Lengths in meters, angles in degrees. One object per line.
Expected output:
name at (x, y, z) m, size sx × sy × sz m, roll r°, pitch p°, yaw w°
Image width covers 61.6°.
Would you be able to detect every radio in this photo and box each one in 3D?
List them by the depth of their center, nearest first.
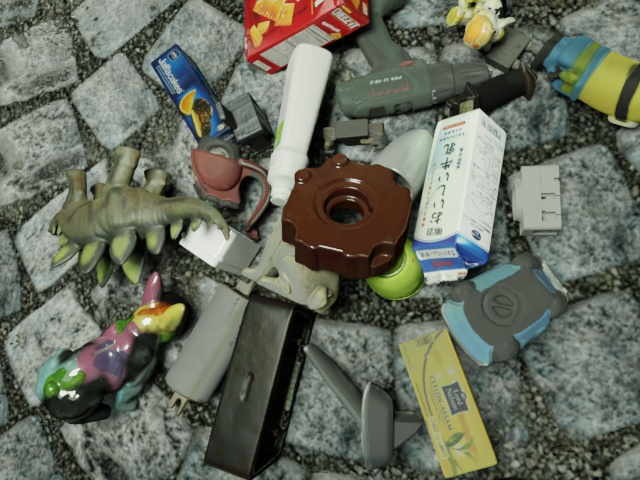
radio at (-0.077, 0.198, 0.749) m, size 0.073 × 0.131 × 0.229 m, roll 13°, pitch 82°, yaw 17°

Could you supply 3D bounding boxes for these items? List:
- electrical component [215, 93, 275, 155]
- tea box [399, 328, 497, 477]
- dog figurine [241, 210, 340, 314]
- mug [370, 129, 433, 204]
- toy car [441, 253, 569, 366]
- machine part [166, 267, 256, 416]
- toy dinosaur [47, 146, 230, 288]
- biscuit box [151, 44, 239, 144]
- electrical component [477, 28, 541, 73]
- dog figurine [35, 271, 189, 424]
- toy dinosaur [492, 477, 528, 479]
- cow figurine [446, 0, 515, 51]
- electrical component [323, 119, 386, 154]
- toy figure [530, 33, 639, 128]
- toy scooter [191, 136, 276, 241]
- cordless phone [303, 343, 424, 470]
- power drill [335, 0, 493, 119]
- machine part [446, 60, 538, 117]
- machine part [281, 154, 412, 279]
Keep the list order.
electrical component at (-0.118, -0.191, 0.852) m, size 0.048 × 0.119 × 0.075 m, roll -24°, pitch 71°, yaw 9°
tea box at (0.166, 0.206, 0.700) m, size 0.068 × 0.098 × 0.169 m, roll -22°, pitch 75°, yaw 10°
dog figurine at (-0.005, -0.004, 0.759) m, size 0.173 × 0.121 × 0.190 m, roll 22°, pitch 84°, yaw 45°
mug at (0.120, -0.109, 0.792) m, size 0.080 × 0.110 × 0.107 m, roll 50°, pitch 63°, yaw -20°
toy car at (0.233, 0.091, 0.703) m, size 0.162 × 0.103 × 0.109 m, roll -32°, pitch 76°, yaw -11°
machine part at (-0.157, 0.153, 0.809) m, size 0.079 × 0.079 × 0.243 m, roll 30°, pitch 86°, yaw 19°
toy dinosaur at (-0.300, -0.032, 0.824) m, size 0.472 × 0.105 × 0.198 m, roll -10°, pitch 66°, yaw 37°
biscuit box at (-0.212, -0.237, 0.918) m, size 0.063 × 0.059 × 0.203 m, roll -35°, pitch 71°, yaw 6°
electrical component at (0.286, -0.289, 0.814) m, size 0.094 × 0.021 × 0.063 m, roll 36°, pitch 89°, yaw 20°
dog figurine at (-0.293, 0.153, 0.800) m, size 0.109 × 0.191 × 0.219 m, roll 43°, pitch 107°, yaw 25°
toy dinosaur at (0.212, 0.369, 0.648) m, size 0.405 × 0.131 × 0.192 m, roll -38°, pitch 72°, yaw -2°
cow figurine at (0.242, -0.337, 0.796) m, size 0.098 × 0.068 × 0.167 m, roll 12°, pitch 59°, yaw -26°
electrical component at (0.051, -0.155, 0.820) m, size 0.102 × 0.078 × 0.045 m, roll -1°, pitch 85°, yaw 13°
toy figure at (0.385, -0.222, 0.738) m, size 0.180 × 0.089 × 0.082 m, roll 40°, pitch 96°, yaw 16°
toy scooter at (-0.123, -0.076, 0.839) m, size 0.184 × 0.075 × 0.135 m, roll 18°, pitch 96°, yaw -9°
cordless phone at (0.041, 0.201, 0.707) m, size 0.089 × 0.146 × 0.184 m, roll -42°, pitch 74°, yaw -5°
power drill at (0.127, -0.294, 0.836) m, size 0.232 × 0.086 × 0.207 m, roll -17°, pitch 81°, yaw 12°
machine part at (0.248, -0.206, 0.785) m, size 0.139 × 0.084 × 0.039 m, roll -28°, pitch 48°, yaw -1°
machine part at (0.036, -0.033, 0.704) m, size 0.179 × 0.056 × 0.179 m, roll -1°, pitch 54°, yaw 1°
